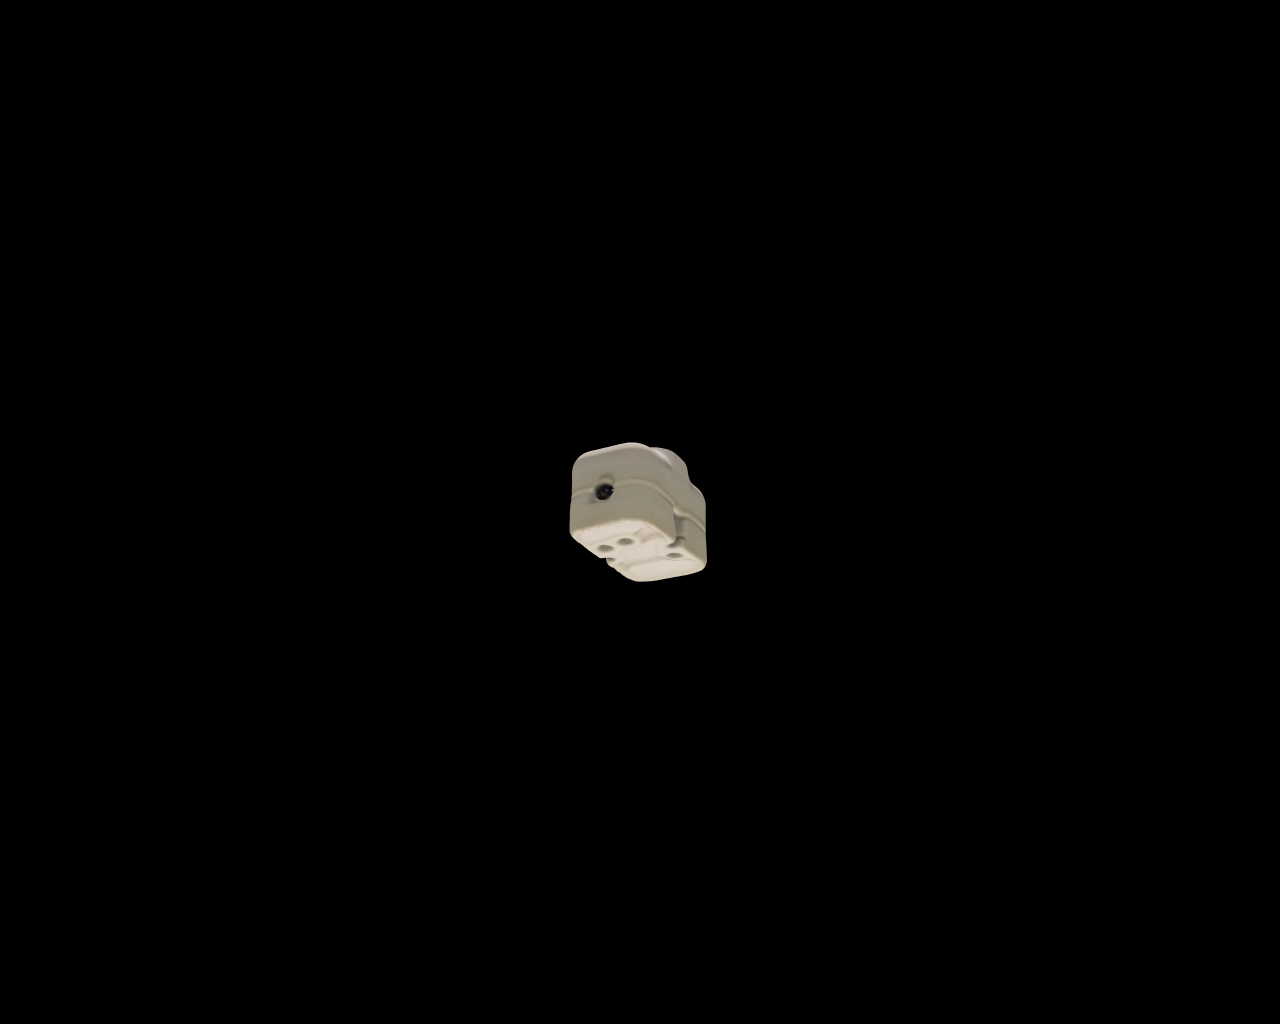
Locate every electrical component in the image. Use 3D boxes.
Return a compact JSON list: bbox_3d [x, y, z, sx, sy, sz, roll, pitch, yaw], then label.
[{"bbox_3d":[0.001,-0.003,0.650,0.053,0.059,0.095,-12,-27,25],"label":"electrical component"}]
